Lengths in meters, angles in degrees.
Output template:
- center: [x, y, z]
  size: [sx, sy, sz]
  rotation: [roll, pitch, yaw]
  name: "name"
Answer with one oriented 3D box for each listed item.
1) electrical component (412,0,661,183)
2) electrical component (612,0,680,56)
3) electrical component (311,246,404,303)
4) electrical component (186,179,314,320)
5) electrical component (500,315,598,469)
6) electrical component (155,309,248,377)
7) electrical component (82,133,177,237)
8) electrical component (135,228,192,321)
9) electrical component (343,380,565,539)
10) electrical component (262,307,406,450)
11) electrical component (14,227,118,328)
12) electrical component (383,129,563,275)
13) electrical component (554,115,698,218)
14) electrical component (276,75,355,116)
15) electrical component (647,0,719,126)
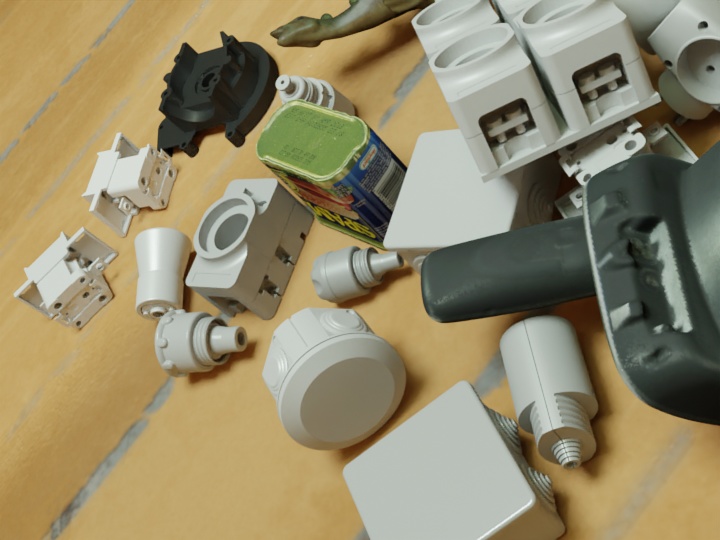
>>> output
- center: [0.097, -0.135, 0.660]
  size: [0.105, 0.060, 0.186]
  rotation: [-25, 26, 8]
  name: "electrical component"
- center: [0.177, -0.185, 0.666]
  size: [0.064, 0.099, 0.099]
  rotation: [-23, 48, 15]
  name: "electrical component"
- center: [0.000, 0.000, 0.715]
  size: [0.061, 0.035, 0.035]
  rotation: [-16, 52, 25]
  name: "electrical component"
- center: [-0.081, -0.018, 0.774]
  size: [0.050, 0.056, 0.089]
  rotation: [2, 62, 38]
  name: "electrical component"
- center: [0.104, 0.069, 0.578]
  size: [0.043, 0.043, 0.081]
  rotation: [-26, 47, 20]
  name: "electrical component"
- center: [-0.110, 0.050, 0.757]
  size: [0.062, 0.048, 0.048]
  rotation: [-6, 57, 26]
  name: "electrical component"
- center: [-0.193, -0.074, 0.911]
  size: [0.064, 0.042, 0.081]
  rotation: [-8, 56, 32]
  name: "electrical component"
- center: [-0.152, 0.006, 0.824]
  size: [0.044, 0.044, 0.065]
  rotation: [-20, 55, 26]
  name: "electrical component"
- center: [0.050, 0.123, 0.577]
  size: [0.100, 0.048, 0.099]
  rotation: [-38, 44, 9]
  name: "electrical component"
- center: [-0.017, 0.064, 0.650]
  size: [0.080, 0.080, 0.051]
  rotation: [-44, 38, 3]
  name: "electrical component"
- center: [-0.238, 0.010, 0.885]
  size: [0.081, 0.042, 0.063]
  rotation: [-44, 45, 4]
  name: "electrical component"
- center: [0.073, -0.041, 0.677]
  size: [0.100, 0.048, 0.099]
  rotation: [-1, 60, 37]
  name: "electrical component"
- center: [0.149, -0.055, 0.619]
  size: [0.081, 0.064, 0.042]
  rotation: [-36, 44, 12]
  name: "electrical component"
- center: [-0.036, -0.124, 0.805]
  size: [0.040, 0.078, 0.040]
  rotation: [-10, 69, 28]
  name: "electrical component"
- center: [0.200, -0.114, 0.623]
  size: [0.044, 0.077, 0.079]
  rotation: [-46, -5, -38]
  name: "electrical component"
